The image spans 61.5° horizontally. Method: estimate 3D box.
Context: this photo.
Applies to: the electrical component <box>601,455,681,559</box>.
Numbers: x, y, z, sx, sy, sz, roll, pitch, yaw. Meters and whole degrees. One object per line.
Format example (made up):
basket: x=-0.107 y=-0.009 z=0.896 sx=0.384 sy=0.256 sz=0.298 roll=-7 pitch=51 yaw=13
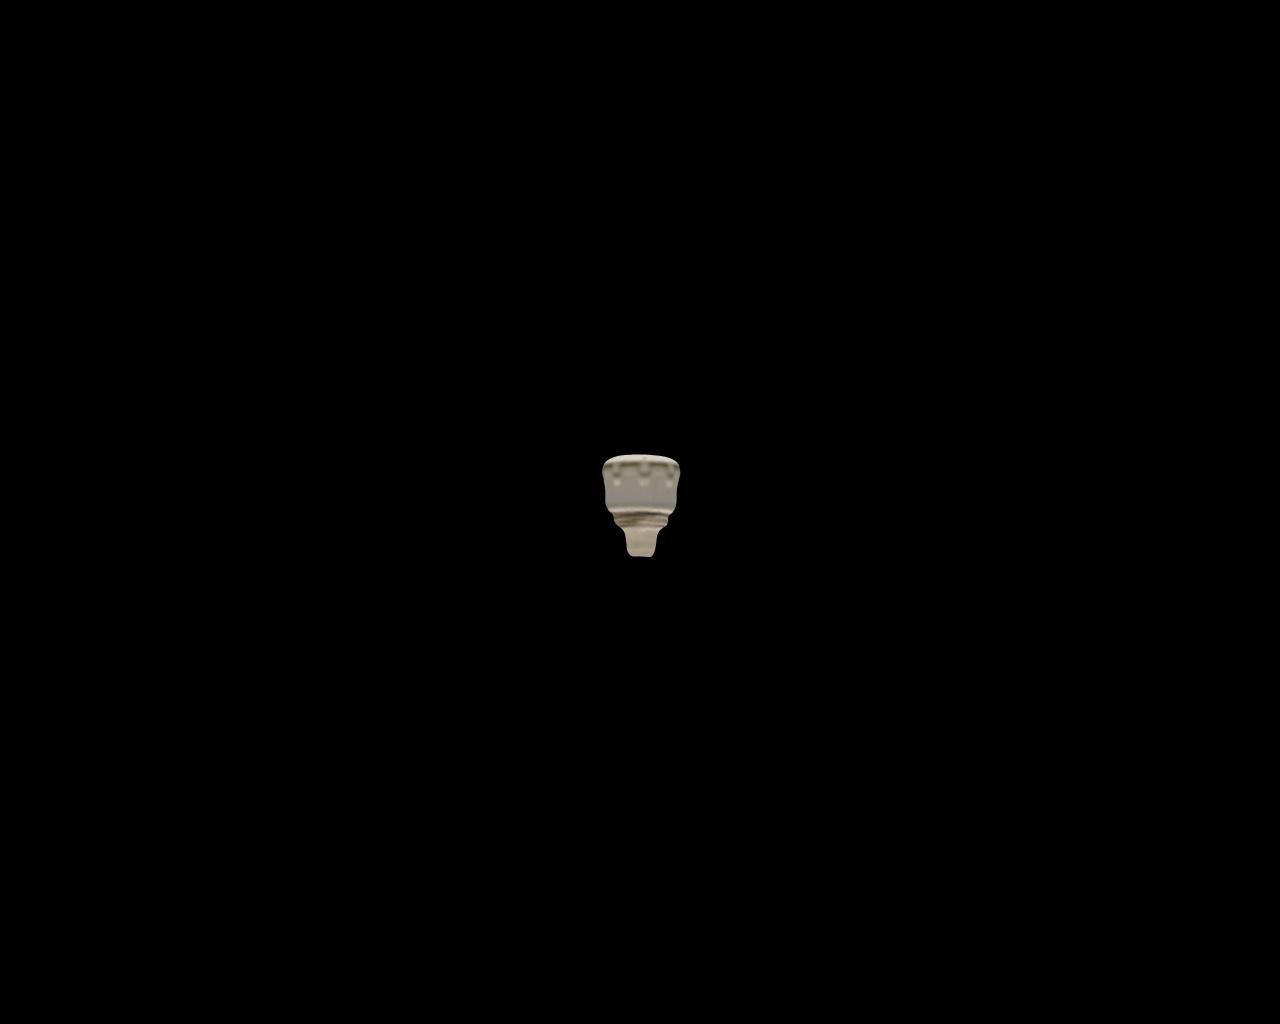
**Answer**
electrical component: x=0.001 y=-0.003 z=0.650 sx=0.048 sy=0.062 sz=0.048 roll=0 pitch=-5 yaw=0
